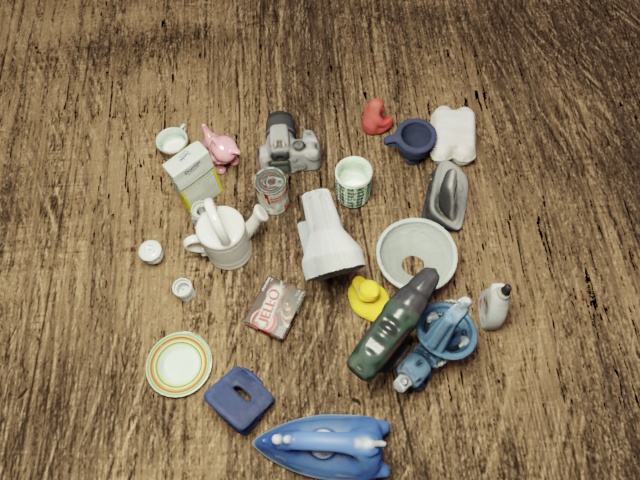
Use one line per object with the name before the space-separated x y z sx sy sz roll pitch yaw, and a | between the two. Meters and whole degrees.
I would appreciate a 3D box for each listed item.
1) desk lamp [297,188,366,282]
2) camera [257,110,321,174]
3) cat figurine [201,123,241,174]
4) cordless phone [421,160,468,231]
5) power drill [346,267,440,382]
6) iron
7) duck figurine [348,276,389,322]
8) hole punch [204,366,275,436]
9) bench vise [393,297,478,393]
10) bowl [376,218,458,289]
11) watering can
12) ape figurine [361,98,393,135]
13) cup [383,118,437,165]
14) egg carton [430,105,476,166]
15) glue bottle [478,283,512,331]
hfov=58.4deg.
desk lamp | 0.010 0.004 1.142 0.118 0.213 0.203 -14 66 -4
camera | -0.073 -0.233 1.314 0.143 0.101 0.137 -5 65 0
cat figurine | -0.230 -0.214 1.300 0.067 0.118 0.127 -35 69 -13
cordless phone | 0.275 -0.116 1.203 0.094 0.185 0.147 9 66 6
power drill | 0.135 0.169 1.066 0.075 0.208 0.230 35 71 16
iron | -0.002 0.364 1.018 0.258 0.141 0.118 1 66 2
duck figurine | 0.102 0.114 1.159 0.077 0.086 0.104 -40 70 -15
hole punch | -0.151 0.297 1.081 0.108 0.091 0.101 36 72 16
bench vise | 0.221 0.193 1.046 0.121 0.220 0.207 21 68 11
bowl | 0.199 0.042 1.195 0.167 0.075 0.167 -1 66 2
watering can | -0.194 -0.024 1.171 0.173 0.194 0.100 -41 70 -15
ape figurine | 0.131 -0.295 1.340 0.076 0.092 0.077 -32 68 -12
cup | 0.200 -0.212 1.299 0.117 0.095 0.091 -8 65 -1
egg carton | 0.306 -0.242 1.323 0.107 0.069 0.150 4 66 4
glue bottle | 0.341 0.117 1.102 0.037 0.173 0.078 -4 65 0
